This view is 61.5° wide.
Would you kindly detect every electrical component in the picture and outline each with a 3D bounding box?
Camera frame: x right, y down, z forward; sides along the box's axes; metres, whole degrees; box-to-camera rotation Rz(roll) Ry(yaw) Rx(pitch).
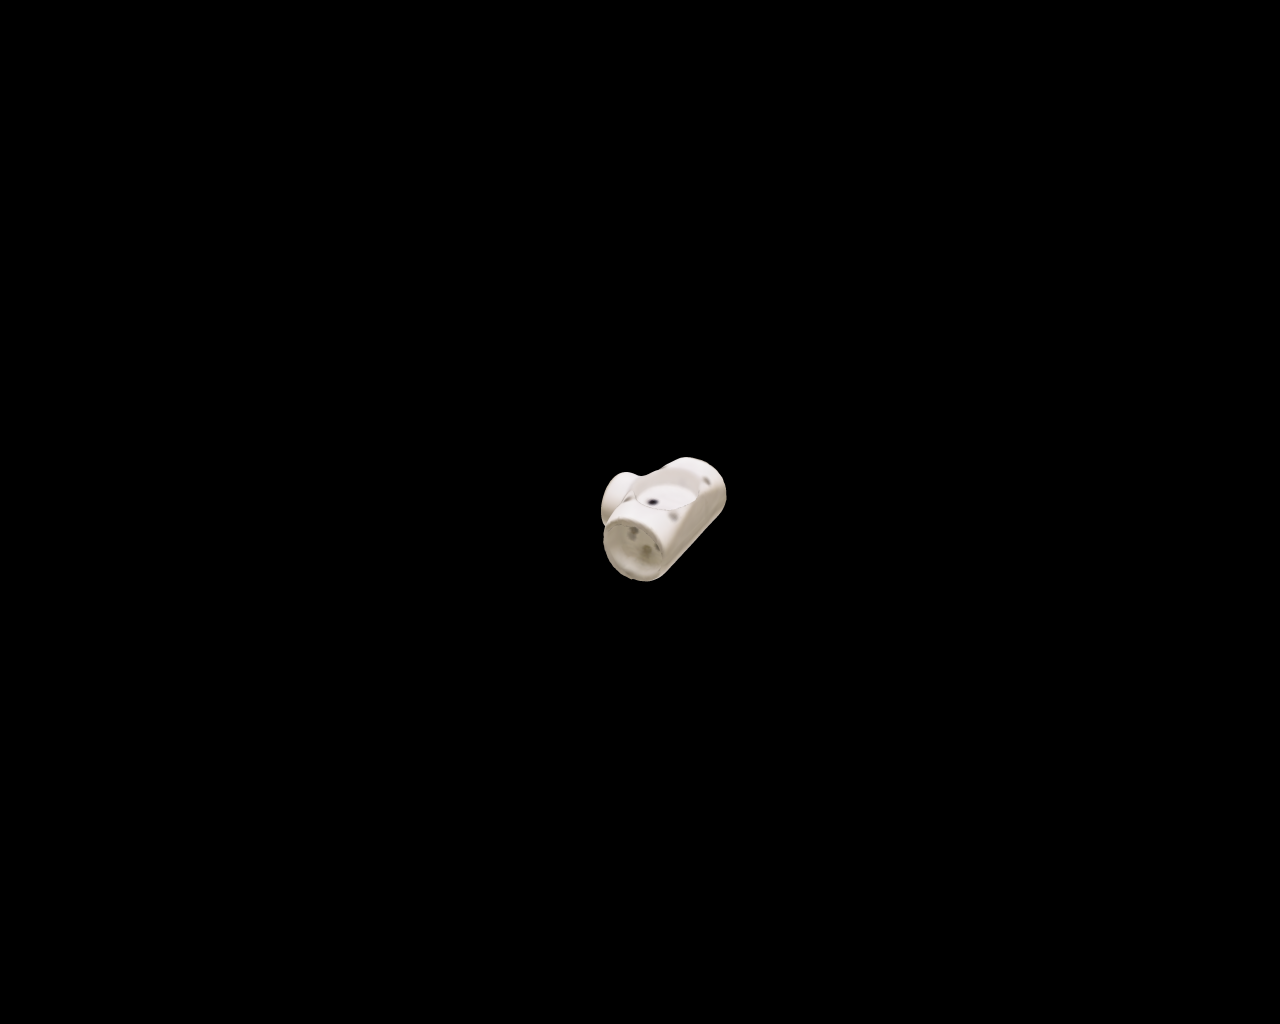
[{"bbox_3d":[0.001,-0.003,0.650,0.079,0.044,0.077,20,41,25],"label":"electrical component"}]
